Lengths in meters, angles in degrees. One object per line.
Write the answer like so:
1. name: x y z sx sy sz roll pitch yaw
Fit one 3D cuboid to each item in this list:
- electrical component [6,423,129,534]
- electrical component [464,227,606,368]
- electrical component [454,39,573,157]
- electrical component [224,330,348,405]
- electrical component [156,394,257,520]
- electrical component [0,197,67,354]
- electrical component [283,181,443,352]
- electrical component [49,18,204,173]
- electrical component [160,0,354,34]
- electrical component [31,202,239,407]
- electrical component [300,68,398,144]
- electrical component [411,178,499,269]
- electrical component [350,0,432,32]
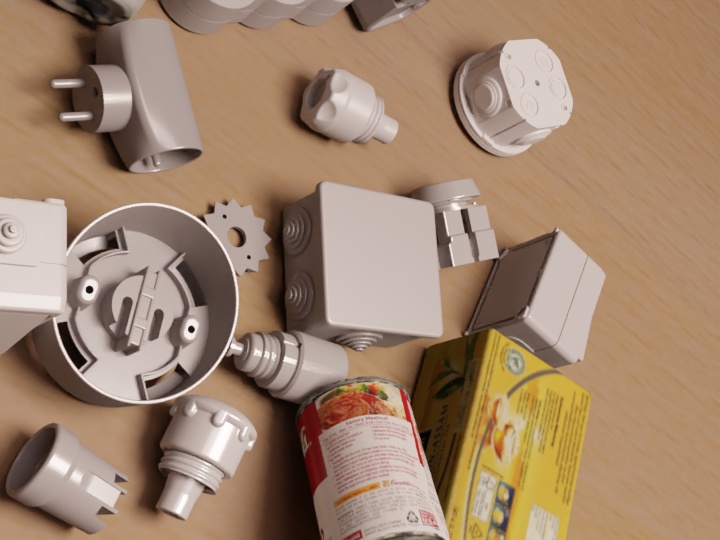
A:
1. electrical component: -0.142 0.103 0.526 0.046 0.040 0.040 41 54 -28
2. electrical component: 0.126 0.021 0.745 0.061 0.062 0.096 40 55 -21
3. electrical component: 0.113 -0.128 0.790 0.080 0.051 0.080 13 68 -34
4. electrical component: -0.043 0.054 0.617 0.078 0.040 0.040 21 63 -32
5. electrical component: -0.086 0.100 0.567 0.048 0.048 0.062 35 64 -24
6. electrical component: -0.176 0.002 0.495 0.062 0.096 0.061 7 73 -37
7. electrical component: 0.000 0.000 0.662 0.100 0.048 0.099 9 70 -36
8. electrical component: -0.132 -0.095 0.595 0.079 0.043 0.077 -10 82 -40
9. electrical component: -0.050 -0.188 0.670 0.138 0.074 0.052 -15 85 -40
10. electrical component: -0.117 0.021 0.555 0.099 0.064 0.099 13 68 -34
11. electrical component: -0.004 -0.102 0.697 0.062 0.043 0.043 23 62 -32
12. electrical component: 0.061 -0.030 0.723 0.066 0.048 0.055 -11 90 -39
13. electrical component: 0.030 -0.210 0.725 0.054 0.095 0.059 -30 95 -40
